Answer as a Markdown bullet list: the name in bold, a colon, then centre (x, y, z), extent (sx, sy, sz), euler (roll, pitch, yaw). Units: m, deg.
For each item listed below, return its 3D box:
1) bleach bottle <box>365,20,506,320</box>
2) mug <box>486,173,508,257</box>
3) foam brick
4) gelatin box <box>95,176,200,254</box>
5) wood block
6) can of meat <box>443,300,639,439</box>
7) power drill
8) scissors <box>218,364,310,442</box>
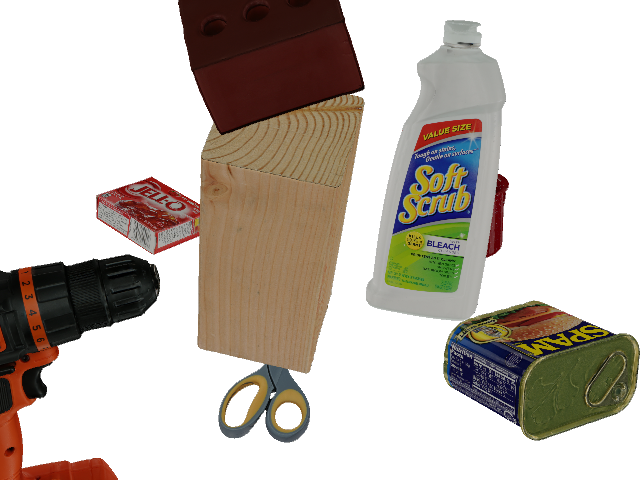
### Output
- **bleach bottle**: centre (0.100, -0.061, 0.915), extent (0.103, 0.251, 0.068), euler (9, 18, 13)
- **mug**: centre (0.178, -0.034, 1.246), extent (0.093, 0.081, 0.117), euler (18, 33, 37)
- **foam brick**: centre (-0.024, -0.097, 0.526), extent (0.078, 0.053, 0.051), euler (-18, -33, 6)
- **gelatin box**: centre (-0.165, -0.027, 1.050), extent (0.089, 0.030, 0.073), euler (30, 35, 31)
- **wood block**: centre (-0.033, -0.007, 0.760), extent (0.091, 0.090, 0.206), euler (13, -41, 4)
- **can of meat**: centre (0.145, 0.082, 0.712), extent (0.101, 0.057, 0.084), euler (-11, 20, -30)
- **power drill**: centre (-0.182, 0.104, 0.689), extent (0.184, 0.188, 0.057), euler (-12, 26, -9)
- **scissors**: centre (-0.027, 0.126, 1.067), extent (0.096, 0.016, 0.201), euler (22, 50, 21)
